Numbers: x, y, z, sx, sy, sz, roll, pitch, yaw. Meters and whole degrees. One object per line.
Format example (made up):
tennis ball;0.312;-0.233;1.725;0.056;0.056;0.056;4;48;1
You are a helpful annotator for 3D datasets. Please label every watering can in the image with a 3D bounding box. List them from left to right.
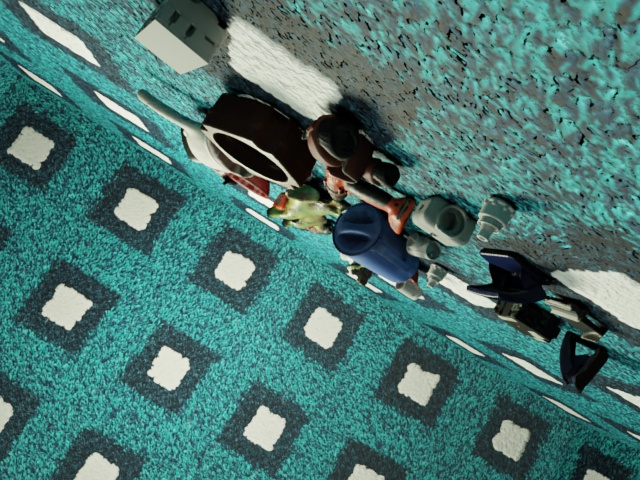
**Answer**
watering can;-0.279;-0.251;1.265;0.343;0.105;0.226;36;170;-35

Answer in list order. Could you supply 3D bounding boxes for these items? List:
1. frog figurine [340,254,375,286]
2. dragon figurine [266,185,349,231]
frog figurine;0.132;0.053;1.747;0.136;0.121;0.163;27;-149;-32
dragon figurine;0.004;-0.070;1.390;0.244;0.123;0.406;17;173;32
